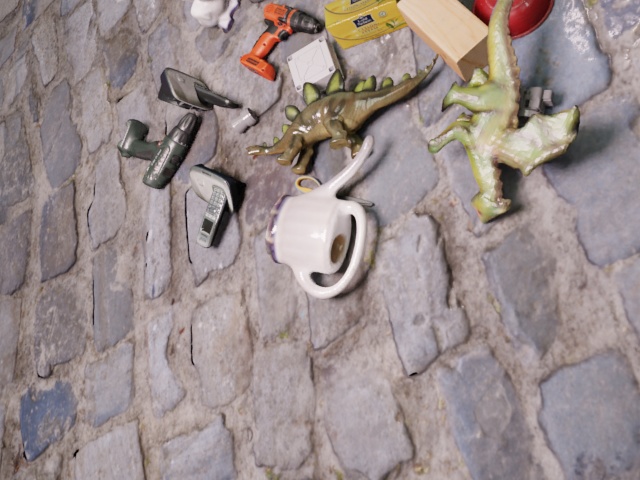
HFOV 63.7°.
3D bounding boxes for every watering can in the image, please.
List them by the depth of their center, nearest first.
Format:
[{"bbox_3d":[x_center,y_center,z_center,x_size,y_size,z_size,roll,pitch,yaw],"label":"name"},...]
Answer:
[{"bbox_3d":[0.003,-0.055,1.088,0.225,0.349,0.103,8,-7,29],"label":"watering can"}]

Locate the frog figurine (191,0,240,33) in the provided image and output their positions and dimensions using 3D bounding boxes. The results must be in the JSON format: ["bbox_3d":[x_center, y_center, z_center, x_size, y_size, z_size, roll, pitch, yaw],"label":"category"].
[{"bbox_3d":[-0.302,-0.654,1.385,0.124,0.137,0.158,41,8,31],"label":"frog figurine"}]

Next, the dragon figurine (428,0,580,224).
[{"bbox_3d":[0.342,-0.224,0.914,0.122,0.404,0.246,-5,30,-47],"label":"dragon figurine"}]
